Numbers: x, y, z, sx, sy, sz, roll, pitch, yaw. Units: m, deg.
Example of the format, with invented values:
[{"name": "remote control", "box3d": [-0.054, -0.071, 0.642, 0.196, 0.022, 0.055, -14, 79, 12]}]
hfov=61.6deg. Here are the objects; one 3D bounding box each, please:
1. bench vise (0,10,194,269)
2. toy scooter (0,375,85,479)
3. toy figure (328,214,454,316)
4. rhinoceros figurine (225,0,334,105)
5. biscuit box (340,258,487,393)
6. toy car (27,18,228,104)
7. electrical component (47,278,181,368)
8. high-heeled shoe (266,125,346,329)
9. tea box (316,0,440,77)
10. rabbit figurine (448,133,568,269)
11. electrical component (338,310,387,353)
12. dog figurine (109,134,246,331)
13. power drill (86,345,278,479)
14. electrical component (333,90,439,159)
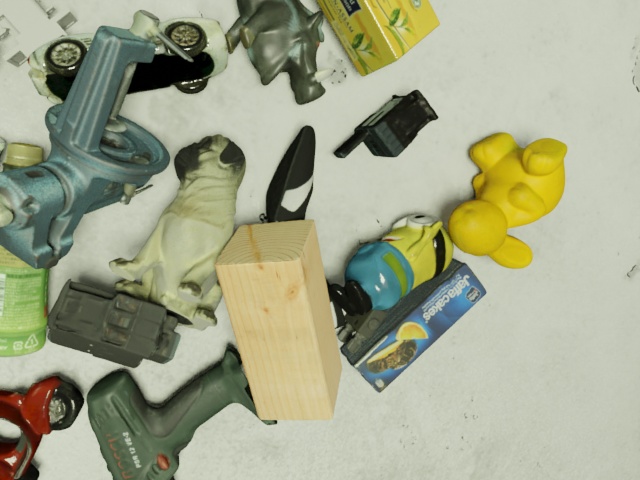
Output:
[{"name": "bench vise", "box3d": [-0.215, -0.097, 0.493, 0.129, 0.223, 0.240, 38, 113, 14]}, {"name": "toy scooter", "box3d": [-0.366, 0.223, 0.599, 0.135, 0.075, 0.184, 30, 88, -19]}, {"name": "toy figure", "box3d": [0.094, 0.034, 0.675, 0.180, 0.082, 0.089, -38, 128, -32]}, {"name": "rhinoceros figurine", "box3d": [-0.051, -0.244, 0.605, 0.112, 0.073, 0.190, -25, 103, -23]}, {"name": "biscuit box", "box3d": [0.126, 0.108, 0.723, 0.202, 0.063, 0.059, -42, 109, -4]}, {"name": "toy car", "box3d": [-0.197, -0.186, 0.566, 0.202, 0.073, 0.056, -14, 69, -13]}, {"name": "electrical component", "box3d": [-0.223, 0.098, 0.589, 0.134, 0.115, 0.058, 22, 66, -16]}, {"name": "high-heeled shoe", "box3d": [-0.001, -0.002, 0.658, 0.145, 0.086, 0.248, 16, 102, -19]}, {"name": "tea box", "box3d": [0.051, -0.287, 0.608, 0.098, 0.068, 0.169, -46, 110, -28]}, {"name": "rabbit figurine", "box3d": [0.225, -0.039, 0.694, 0.173, 0.122, 0.162, -39, 135, -29]}, {"name": "electrical component", "box3d": [0.060, 0.100, 0.702, 0.021, 0.063, 0.094, 37, 88, -19]}, {"name": "dog figurine", "box3d": [-0.138, -0.007, 0.622, 0.121, 0.172, 0.190, 24, 61, -5]}, {"name": "power drill", "box3d": [-0.160, 0.240, 0.665, 0.207, 0.086, 0.231, -27, 104, -2]}, {"name": "electrical component", "box3d": [0.077, -0.129, 0.658, 0.119, 0.075, 0.047, -45, 108, -8]}]
